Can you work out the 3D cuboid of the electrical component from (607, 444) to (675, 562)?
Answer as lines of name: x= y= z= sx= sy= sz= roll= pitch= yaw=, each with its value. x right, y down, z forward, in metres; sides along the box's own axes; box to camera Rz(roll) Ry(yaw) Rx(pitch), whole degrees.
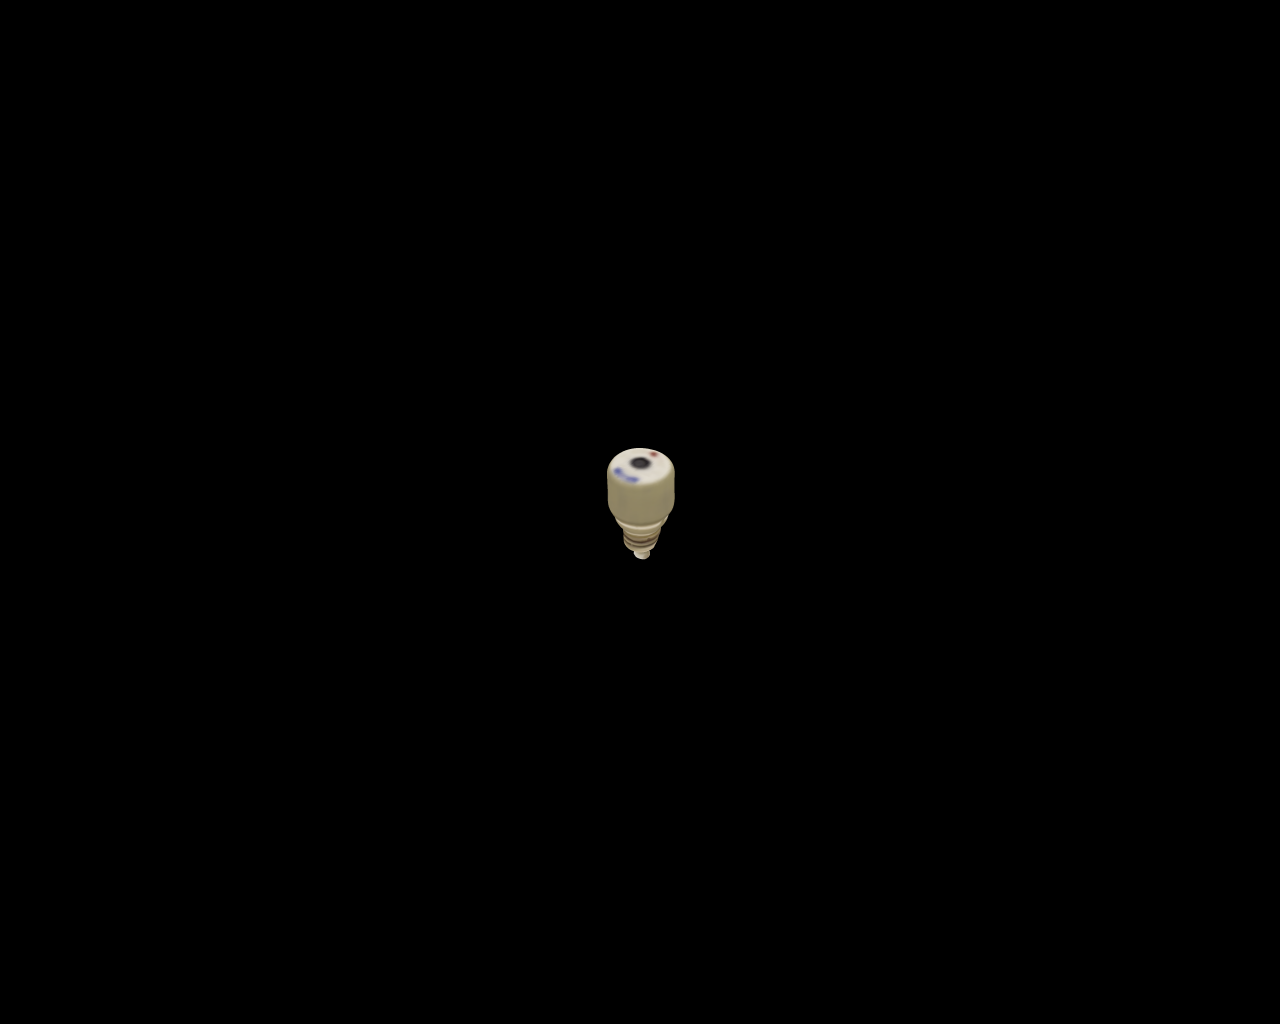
electrical component: x=0.001 y=-0.003 z=0.650 sx=0.040 sy=0.078 sz=0.040 roll=0 pitch=39 yaw=0
